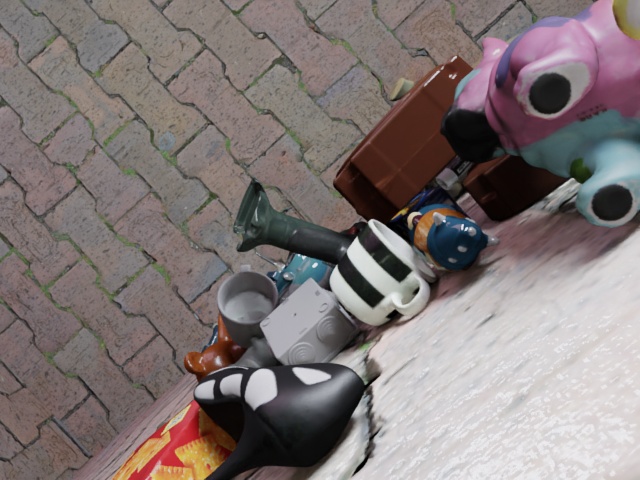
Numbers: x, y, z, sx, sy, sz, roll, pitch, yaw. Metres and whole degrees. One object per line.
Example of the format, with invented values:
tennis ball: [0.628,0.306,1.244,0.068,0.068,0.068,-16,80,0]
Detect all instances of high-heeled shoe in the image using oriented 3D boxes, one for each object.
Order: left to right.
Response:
high-heeled shoe: [-0.031,0.122,0.458,0.145,0.086,0.249,-39,6,4]

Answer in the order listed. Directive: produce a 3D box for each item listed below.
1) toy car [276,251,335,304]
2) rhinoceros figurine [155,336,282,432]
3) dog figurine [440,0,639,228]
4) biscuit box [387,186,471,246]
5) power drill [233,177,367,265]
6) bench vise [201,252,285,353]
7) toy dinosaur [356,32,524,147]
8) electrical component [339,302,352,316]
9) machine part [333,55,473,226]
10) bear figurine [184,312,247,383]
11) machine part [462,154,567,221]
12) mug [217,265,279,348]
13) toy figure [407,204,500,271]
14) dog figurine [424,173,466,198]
toy car: [-0.021,0.088,0.767,0.161,0.109,0.103,-53,11,46]
rhinoceros figurine: [-0.115,0.200,0.670,0.190,0.073,0.112,-44,-9,-9]
dog figurine: [0.174,-0.112,0.359,0.191,0.108,0.219,-37,15,17]
biscuit box: [0.128,-0.021,0.704,0.063,0.059,0.202,-42,1,-3]
power drill: [-0.001,-0.002,0.668,0.086,0.207,0.232,-60,18,13]
bench vise: [-0.139,0.155,1.107,0.240,0.129,0.224,-61,15,-16]
toy dinosaur: [0.210,-0.202,0.925,0.471,0.198,0.105,-49,36,44]
electrical component: [-0.001,0.107,0.673,0.102,0.045,0.078,-42,0,6]
machine part: [0.110,-0.111,0.644,0.201,0.087,0.201,-45,0,8]
bear figurine: [-0.117,0.160,0.828,0.132,0.120,0.196,-38,4,12]
machine part: [0.221,-0.096,0.538,0.179,0.056,0.179,-44,2,1]
mug: [-0.101,0.097,0.749,0.081,0.110,0.107,-10,-39,-12]
toy figure: [0.114,-0.002,0.483,0.064,0.057,0.154,-2,7,5]
dog figurine: [0.248,-0.136,0.824,0.191,0.121,0.172,-10,-32,7]
